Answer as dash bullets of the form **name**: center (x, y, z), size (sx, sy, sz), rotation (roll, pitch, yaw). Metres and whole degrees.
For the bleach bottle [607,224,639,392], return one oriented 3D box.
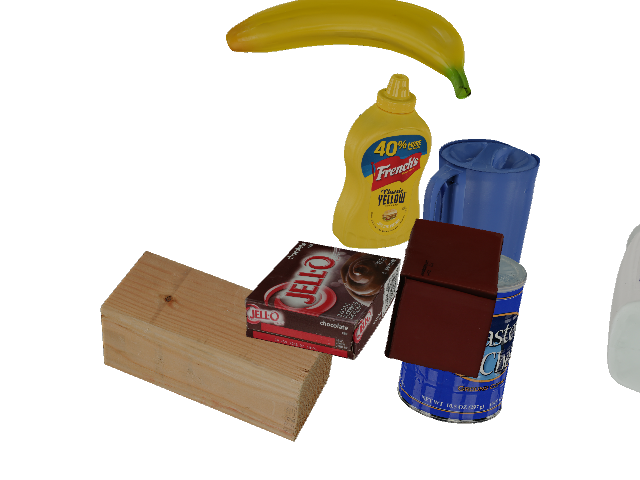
- **bleach bottle**: center (0.262, 0.032, 0.752), size (0.103, 0.068, 0.250), rotation (9, 21, 18)

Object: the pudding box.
- **pudding box**: center (0.004, 0.044, 0.831), size (0.090, 0.039, 0.113), rotation (11, 26, 18)

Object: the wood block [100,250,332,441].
- **wood block**: center (-0.098, 0.100, 1.032), size (0.206, 0.090, 0.090), rotation (20, 46, 13)

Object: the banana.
- **banana**: center (0.027, -0.158, 0.813), size (0.198, 0.069, 0.037), rotation (13, -39, 18)

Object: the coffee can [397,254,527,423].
- **coffee can**: center (0.133, 0.087, 1.015), size (0.103, 0.140, 0.103), rotation (6, 20, -2)

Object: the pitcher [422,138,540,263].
- **pitcher**: center (0.208, -0.007, 1.449), size (0.149, 0.243, 0.145), rotation (5, 24, 3)

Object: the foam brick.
- **foam brick**: center (0.069, 0.029, 0.585), size (0.053, 0.051, 0.078), rotation (12, 26, 8)

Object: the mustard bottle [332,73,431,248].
- **mustard bottle**: center (0.071, -0.086, 1.144), size (0.096, 0.192, 0.058), rotation (-6, 32, -23)
